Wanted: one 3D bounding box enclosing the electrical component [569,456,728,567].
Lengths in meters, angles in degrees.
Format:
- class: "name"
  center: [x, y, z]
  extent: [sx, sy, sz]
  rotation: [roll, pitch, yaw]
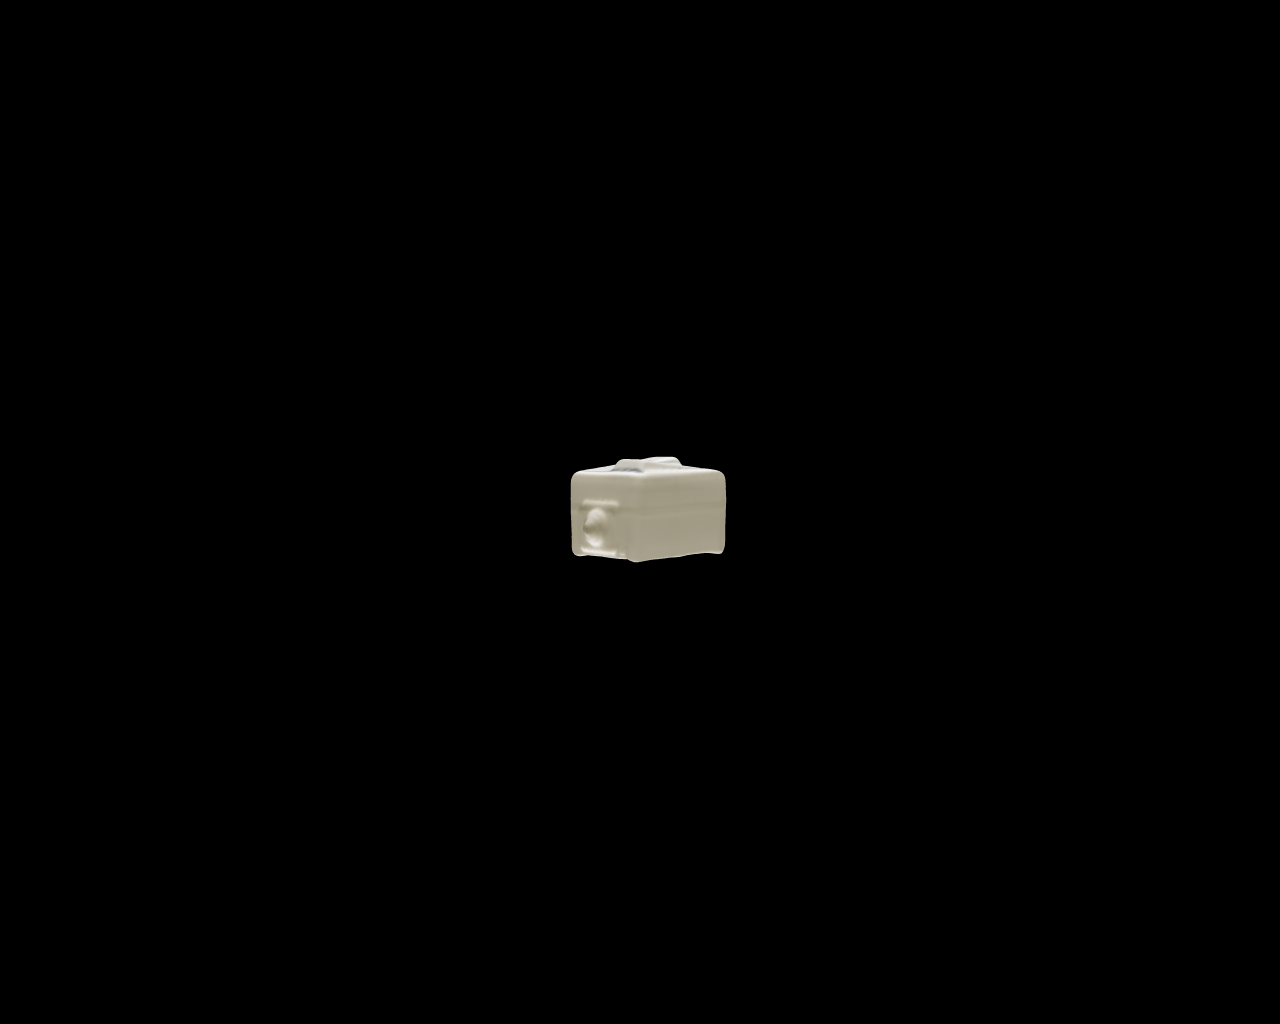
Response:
- class: "electrical component"
  center: [0.001, -0.003, 0.650]
  extent: [0.096, 0.061, 0.062]
  rotation: [-4, 6, -43]
